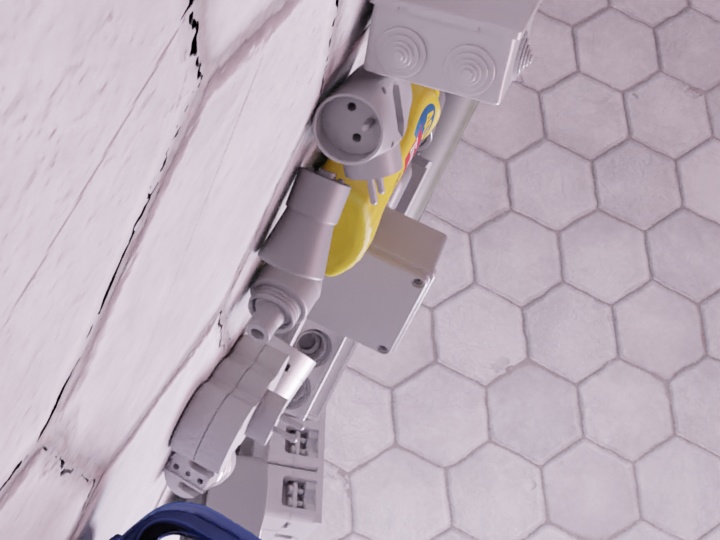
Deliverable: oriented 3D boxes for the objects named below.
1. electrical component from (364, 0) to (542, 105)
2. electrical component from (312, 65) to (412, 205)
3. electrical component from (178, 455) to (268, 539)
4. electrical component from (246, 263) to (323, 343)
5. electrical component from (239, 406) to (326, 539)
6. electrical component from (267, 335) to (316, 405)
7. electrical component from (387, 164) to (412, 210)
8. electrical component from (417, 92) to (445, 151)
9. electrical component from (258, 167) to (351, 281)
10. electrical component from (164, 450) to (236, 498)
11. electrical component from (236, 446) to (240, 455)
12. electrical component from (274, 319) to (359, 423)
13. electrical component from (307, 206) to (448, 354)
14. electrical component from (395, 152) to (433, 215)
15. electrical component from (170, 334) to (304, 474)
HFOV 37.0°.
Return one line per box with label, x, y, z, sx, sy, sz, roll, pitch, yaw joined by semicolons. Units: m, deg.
electrical component;0.055;-0.142;0.638;0.099;0.100;0.048;-59;163;-56
electrical component;0.005;-0.080;0.659;0.077;0.043;0.079;-58;143;-61
electrical component;-0.124;0.208;0.919;0.108;0.060;0.108;-165;-90;-74
electrical component;-0.054;0.021;0.716;0.062;0.043;0.043;-59;176;-39
electrical component;-0.078;0.177;1.011;0.089;0.062;0.150;127;-29;-50
electrical component;-0.072;0.083;0.890;0.047;0.055;0.055;-59;177;-8
electrical component;0.001;-0.056;0.913;0.095;0.054;0.059;-64;177;19
electrical component;0.044;-0.139;0.933;0.055;0.055;0.047;113;1;-58
electrical component;-0.032;-0.031;0.670;0.044;0.044;0.065;-43;155;-83
electrical component;-0.115;0.140;0.770;0.040;0.040;0.046;-64;171;12
electrical component;-0.115;0.198;1.066;0.042;0.064;0.081;-53;-174;50
electrical component;-0.048;0.063;0.960;0.121;0.079;0.063;-63;-162;3
electrical component;0.000;0.000;0.862;0.108;0.109;0.056;114;1;-47
electrical component;0.010;-0.056;0.987;0.121;0.063;0.078;-64;177;17
electrical component;-0.075;0.101;0.769;0.052;0.074;0.138;-64;177;22
